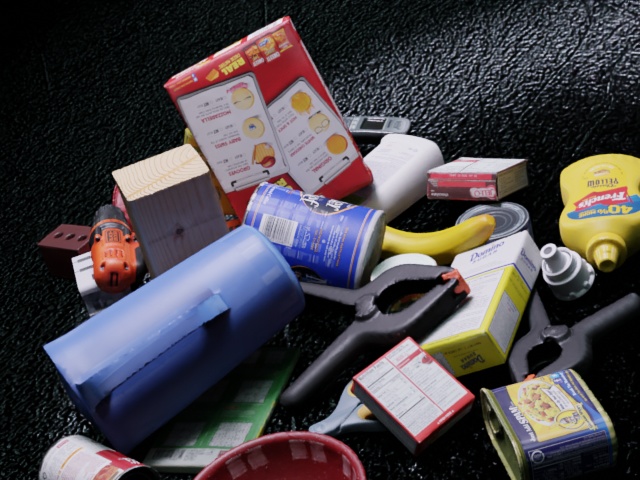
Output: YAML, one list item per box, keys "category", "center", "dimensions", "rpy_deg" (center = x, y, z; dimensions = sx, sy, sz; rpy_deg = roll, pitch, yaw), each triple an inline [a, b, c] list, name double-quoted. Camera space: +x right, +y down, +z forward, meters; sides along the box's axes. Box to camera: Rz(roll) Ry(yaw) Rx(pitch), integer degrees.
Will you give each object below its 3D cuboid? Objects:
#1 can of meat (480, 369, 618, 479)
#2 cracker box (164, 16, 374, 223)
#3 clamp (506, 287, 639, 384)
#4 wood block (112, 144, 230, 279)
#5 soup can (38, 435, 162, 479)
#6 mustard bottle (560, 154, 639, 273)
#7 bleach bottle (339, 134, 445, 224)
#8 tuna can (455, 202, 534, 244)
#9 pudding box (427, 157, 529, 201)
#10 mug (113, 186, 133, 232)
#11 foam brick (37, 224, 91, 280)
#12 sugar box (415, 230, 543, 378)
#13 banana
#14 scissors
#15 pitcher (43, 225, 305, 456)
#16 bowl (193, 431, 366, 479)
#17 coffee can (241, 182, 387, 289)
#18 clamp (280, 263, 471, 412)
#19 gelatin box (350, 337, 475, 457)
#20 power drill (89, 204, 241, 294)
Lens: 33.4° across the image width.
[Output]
- category: "can of meat"
  center: [0.191, 0.158, 0.896]
  dimensions: [0.084, 0.057, 0.102]
  rpy_deg: [-15, 30, -4]
- category: "cracker box"
  center: [-0.058, -0.130, 1.254]
  dimensions: [0.164, 0.213, 0.072]
  rpy_deg: [-27, 15, 9]
- category: "clamp"
  center: [0.234, 0.096, 1.001]
  dimensions: [0.120, 0.039, 0.171]
  rpy_deg: [-9, 29, 30]
- category: "wood block"
  center: [-0.141, 0.016, 1.151]
  dimensions: [0.090, 0.206, 0.090]
  rpy_deg: [-22, 30, -12]
- category: "soup can"
  center: [-0.199, 0.222, 0.964]
  dimensions: [0.102, 0.068, 0.068]
  rpy_deg: [13, 40, 41]
- category: "mustard bottle"
  center: [0.308, -0.024, 1.153]
  dimensions: [0.096, 0.058, 0.191]
  rpy_deg: [-5, 31, 17]
- category: "bleach bottle"
  center: [0.042, -0.041, 1.310]
  dimensions: [0.250, 0.068, 0.103]
  rpy_deg: [-38, 33, -30]
- category: "tuna can"
  center: [0.197, -0.009, 1.205]
  dimensions: [0.086, 0.034, 0.086]
  rpy_deg: [-12, 29, 7]
- category: "pudding box"
  center: [0.191, -0.073, 1.281]
  dimensions: [0.090, 0.039, 0.113]
  rpy_deg: [4, 16, 30]
- category: "mug"
  center: [-0.218, -0.025, 1.394]
  dimensions: [0.081, 0.093, 0.117]
  rpy_deg: [-6, 60, 7]
- category: "foam brick"
  center: [-0.318, 0.016, 1.395]
  dimensions: [0.078, 0.051, 0.052]
  rpy_deg: [5, 36, 33]
- category: "sugar box"
  center: [0.158, 0.065, 1.061]
  dimensions: [0.094, 0.048, 0.176]
  rpy_deg: [-22, 19, 36]
- category: "banana"
  center: [0.116, 0.000, 1.189]
  dimensions: [0.198, 0.069, 0.037]
  rpy_deg: [3, 47, 41]
- category: "scissors"
  center: [0.004, 0.169, 1.007]
  dimensions: [0.201, 0.016, 0.096]
  rpy_deg: [-15, 27, -4]
- category: "pitcher"
  center: [-0.136, 0.092, 1.043]
  dimensions: [0.242, 0.145, 0.149]
  rpy_deg: [-36, 41, -13]
- category: "bowl"
  center: [-0.035, 0.231, 0.880]
  dimensions: [0.162, 0.055, 0.162]
  rpy_deg: [-12, 29, 7]
- category: "coffee can"
  center: [-0.008, 0.001, 1.176]
  dimensions: [0.140, 0.103, 0.102]
  rpy_deg: [15, 37, 12]
- category: "clamp"
  center: [0.047, 0.084, 1.052]
  dimensions: [0.210, 0.036, 0.164]
  rpy_deg: [-18, 42, 27]
- category: "gelatin box"
  center: [0.083, 0.141, 0.971]
  dimensions: [0.073, 0.030, 0.089]
  rpy_deg: [-34, 61, -27]
- category: "power drill"
  center: [-0.182, 0.008, 1.282]
  dimensions: [0.187, 0.057, 0.184]
  rpy_deg: [-1, 27, -12]
